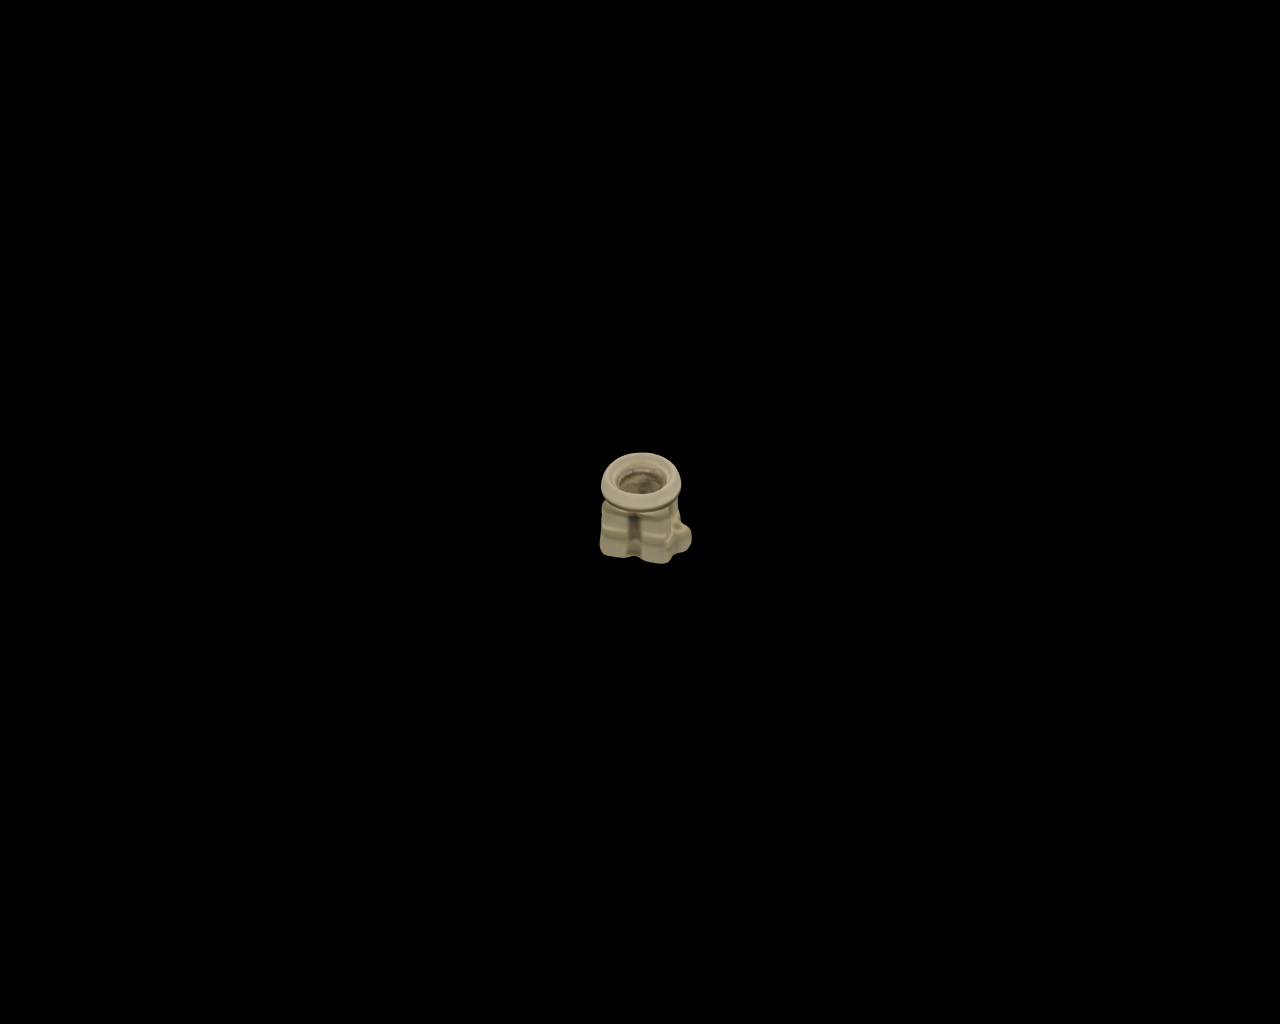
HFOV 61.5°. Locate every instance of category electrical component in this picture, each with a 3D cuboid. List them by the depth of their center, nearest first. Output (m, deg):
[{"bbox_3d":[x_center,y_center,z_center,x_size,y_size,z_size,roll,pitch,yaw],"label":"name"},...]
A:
[{"bbox_3d":[0.001,-0.003,0.650,0.066,0.055,0.048,7,40,9],"label":"electrical component"}]
